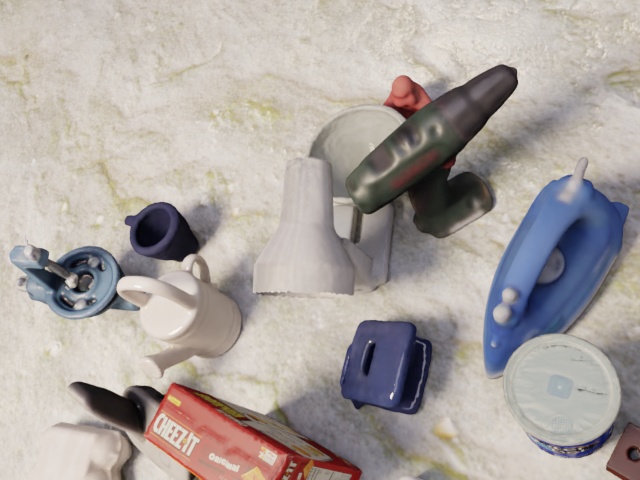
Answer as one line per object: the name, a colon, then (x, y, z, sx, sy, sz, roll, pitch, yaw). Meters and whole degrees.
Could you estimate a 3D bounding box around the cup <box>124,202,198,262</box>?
cup: (-0.253, -0.005, 0.928, 0.117, 0.095, 0.092, 14, 73, 30)

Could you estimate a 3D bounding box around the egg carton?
egg carton: (-0.348, 0.324, 0.827, 0.150, 0.070, 0.107, -2, 65, 24)

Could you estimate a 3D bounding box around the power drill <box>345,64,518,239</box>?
power drill: (0.152, -0.092, 0.715, 0.229, 0.209, 0.075, -32, 57, 7)

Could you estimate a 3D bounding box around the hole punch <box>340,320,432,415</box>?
hole punch: (0.074, 0.154, 0.702, 0.100, 0.091, 0.109, 6, 69, 27)

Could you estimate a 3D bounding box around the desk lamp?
desk lamp: (0.007, 0.003, 0.733, 0.117, 0.214, 0.203, -2, 65, 24)

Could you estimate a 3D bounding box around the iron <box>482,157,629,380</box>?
iron: (0.248, 0.034, 0.650, 0.118, 0.142, 0.258, 27, 79, 32)

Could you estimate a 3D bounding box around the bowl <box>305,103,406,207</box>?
bowl: (0.065, -0.113, 0.847, 0.167, 0.075, 0.167, -10, 62, 20)

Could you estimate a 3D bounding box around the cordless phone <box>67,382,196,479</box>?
cordless phone: (-0.236, 0.244, 0.744, 0.147, 0.186, 0.094, 21, 76, 31)

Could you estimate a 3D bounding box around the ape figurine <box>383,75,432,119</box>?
ape figurine: (0.129, -0.209, 0.853, 0.077, 0.092, 0.076, 15, 73, 30)

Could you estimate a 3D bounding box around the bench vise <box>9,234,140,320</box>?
bench vise: (-0.411, 0.070, 0.889, 0.207, 0.220, 0.121, -19, 59, 15)

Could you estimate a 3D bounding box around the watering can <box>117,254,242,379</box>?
watering can: (-0.198, 0.101, 0.791, 0.100, 0.195, 0.172, -19, 59, 16)
